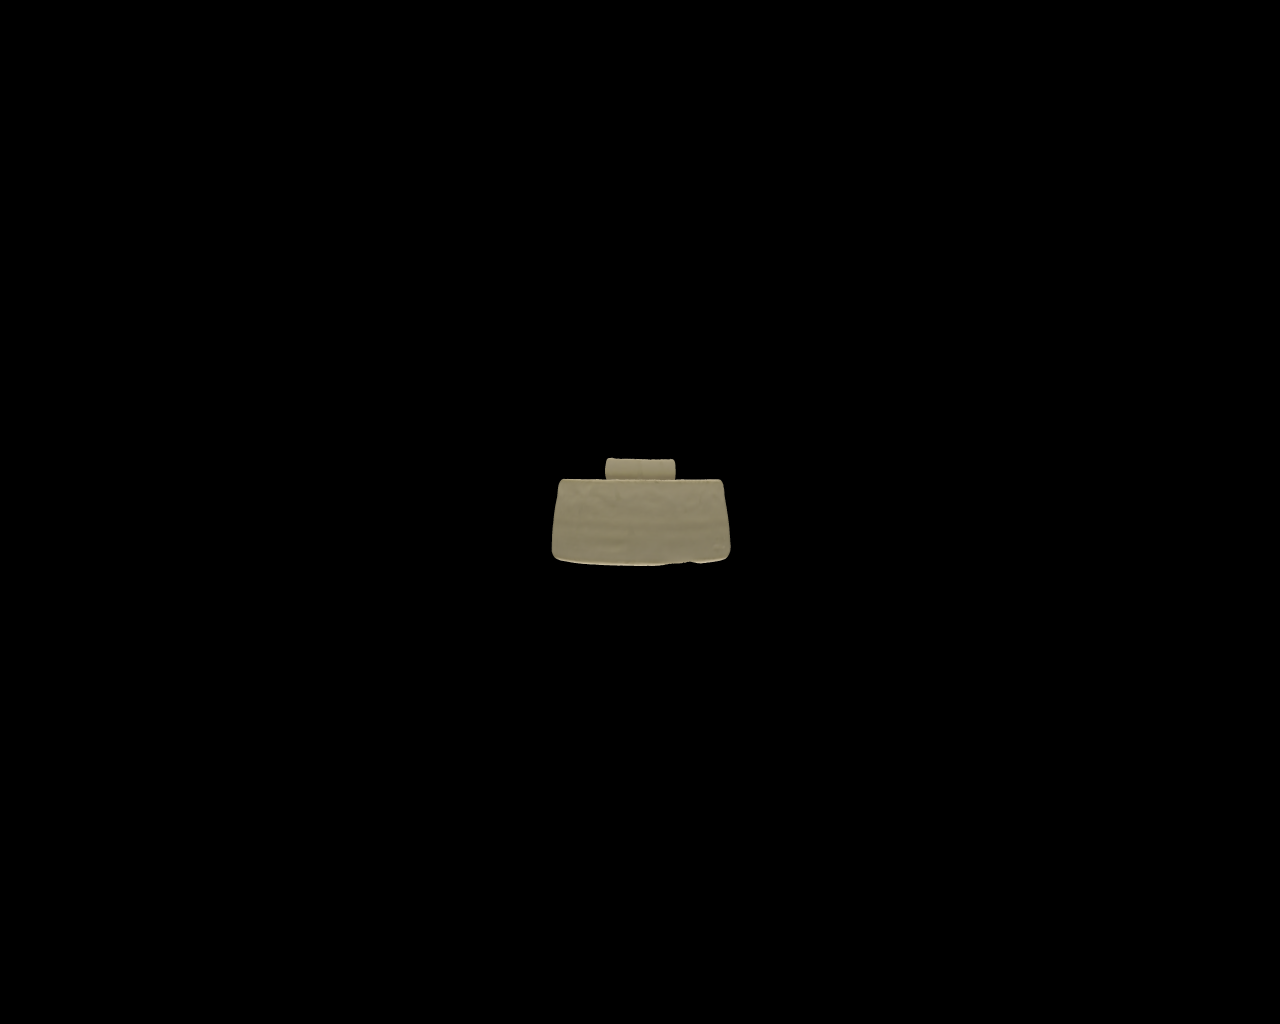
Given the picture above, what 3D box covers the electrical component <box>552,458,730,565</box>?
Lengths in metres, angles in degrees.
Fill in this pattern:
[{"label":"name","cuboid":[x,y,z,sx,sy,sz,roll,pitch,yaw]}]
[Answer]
[{"label":"electrical component","cuboid":[0.001,-0.003,0.650,0.108,0.060,0.108,0,2,0]}]
